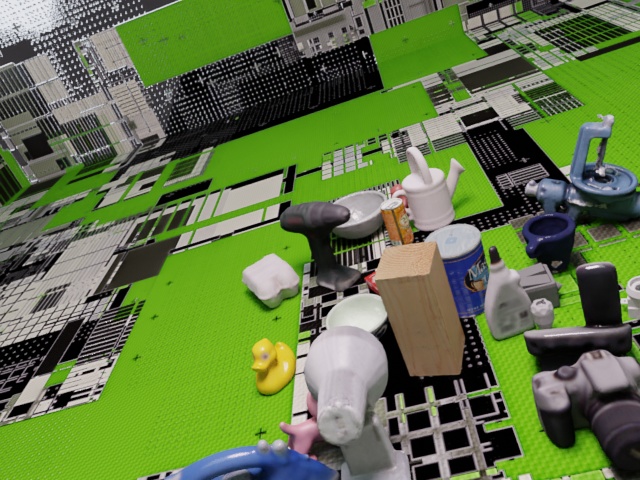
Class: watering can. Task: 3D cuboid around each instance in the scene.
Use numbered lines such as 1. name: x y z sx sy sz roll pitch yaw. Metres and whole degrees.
1. watering can: 0.247 -0.131 1.324 0.173 0.194 0.100 -33 30 -20

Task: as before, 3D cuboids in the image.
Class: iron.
1. iron: -0.111 0.341 0.802 0.258 0.142 0.118 -24 28 -3

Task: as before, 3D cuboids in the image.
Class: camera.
1. camera: 0.358 0.217 0.729 0.143 0.101 0.136 -17 28 10

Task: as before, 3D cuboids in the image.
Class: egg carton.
1. egg carton: -0.113 0.092 1.322 0.107 0.069 0.149 -32 29 -17

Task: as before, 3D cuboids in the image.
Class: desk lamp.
1. desk lamp: 0.051 0.250 0.769 0.118 0.214 0.203 -17 28 9

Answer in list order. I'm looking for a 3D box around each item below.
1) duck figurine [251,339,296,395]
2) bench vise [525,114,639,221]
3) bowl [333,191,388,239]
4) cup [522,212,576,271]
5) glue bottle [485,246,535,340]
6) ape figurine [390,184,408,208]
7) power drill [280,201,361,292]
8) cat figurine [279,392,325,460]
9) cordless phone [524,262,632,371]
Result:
1. duck figurine: -0.093 0.221 1.062 0.077 0.086 0.105 -6 32 28
2. bench vise: 0.503 -0.123 1.100 0.207 0.220 0.121 -14 29 15
3. bowl: 0.095 -0.051 1.421 0.167 0.075 0.167 -17 28 10
4. cup: 0.417 0.018 1.046 0.118 0.095 0.091 -39 32 -29
5. glue bottle: 0.299 0.082 0.933 0.078 0.173 0.037 -20 28 4
6. ape figurine: 0.199 -0.096 1.407 0.076 0.092 0.078 -12 29 19
7. power drill: 0.011 0.004 1.239 0.076 0.209 0.228 -39 32 -29
8. cat figurine: -0.004 0.268 0.880 0.128 0.118 0.067 -30 29 -14
9. cordless phone: 0.366 0.107 0.827 0.147 0.185 0.094 -11 30 21
